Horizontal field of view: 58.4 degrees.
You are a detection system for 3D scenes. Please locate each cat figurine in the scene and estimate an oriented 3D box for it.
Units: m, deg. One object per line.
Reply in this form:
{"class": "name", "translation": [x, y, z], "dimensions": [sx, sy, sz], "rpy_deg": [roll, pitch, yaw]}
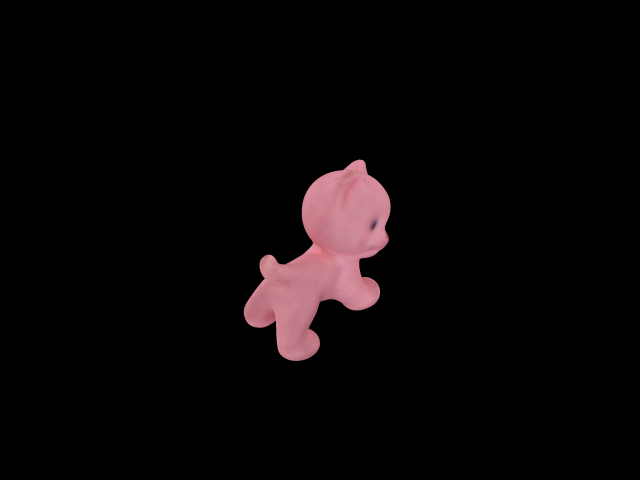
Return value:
{"class": "cat figurine", "translation": [0.004, 0.001, 0.400], "dimensions": [0.067, 0.118, 0.128], "rpy_deg": [31, 50, 30]}
